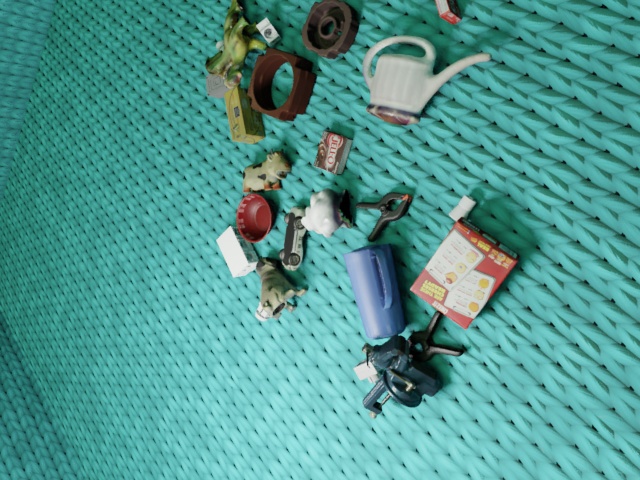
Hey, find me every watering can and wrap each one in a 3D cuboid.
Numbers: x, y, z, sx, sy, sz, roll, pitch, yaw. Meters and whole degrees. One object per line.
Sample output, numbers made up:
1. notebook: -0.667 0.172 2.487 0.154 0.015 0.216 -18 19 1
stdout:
1. watering can: 0.244 -0.399 1.307 0.350 0.104 0.222 22 105 35

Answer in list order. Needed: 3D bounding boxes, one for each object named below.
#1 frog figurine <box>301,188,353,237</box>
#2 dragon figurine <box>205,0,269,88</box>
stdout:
1. frog figurine: 0.005 -0.075 1.492 0.158 0.124 0.136 -11 104 26
2. dragon figurine: -0.307 -0.655 1.709 0.240 0.121 0.419 -38 53 21
